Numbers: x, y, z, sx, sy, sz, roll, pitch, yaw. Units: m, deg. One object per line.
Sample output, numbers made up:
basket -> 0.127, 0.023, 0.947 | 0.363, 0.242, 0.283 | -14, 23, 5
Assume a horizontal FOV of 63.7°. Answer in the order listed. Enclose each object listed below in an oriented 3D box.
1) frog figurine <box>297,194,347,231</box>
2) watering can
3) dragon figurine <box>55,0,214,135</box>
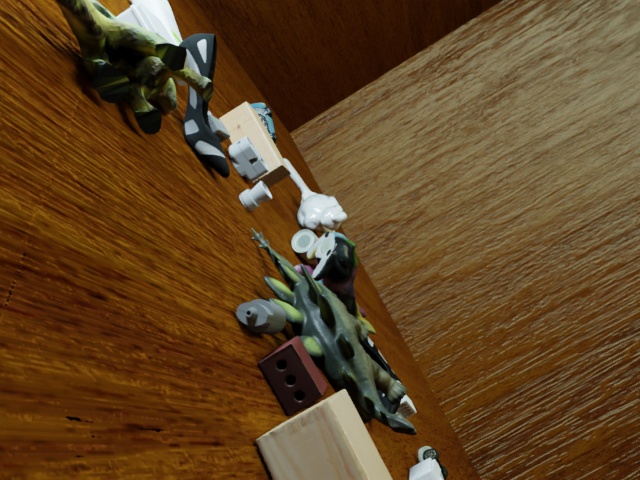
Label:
frog figurine -> 0.005, -0.082, 1.633 | 0.121, 0.138, 0.160 | 62, -18, -16
watering can -> -0.026, -0.134, 1.861 | 0.350, 0.104, 0.223 | 60, 5, 8
dragon figurine -> -0.294, -0.280, 0.705 | 0.246, 0.122, 0.404 | 43, -3, 26
